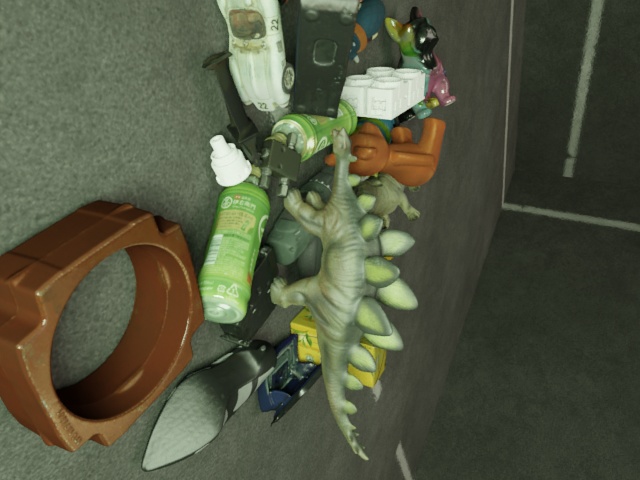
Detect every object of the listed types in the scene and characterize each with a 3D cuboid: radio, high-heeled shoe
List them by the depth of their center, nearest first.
[{"bbox_3d":[0.007,-0.276,0.716,0.229,0.073,0.131,99,-4,-64],"label":"radio"},{"bbox_3d":[-0.155,0.231,0.774,0.249,0.086,0.145,-40,171,-27],"label":"high-heeled shoe"}]

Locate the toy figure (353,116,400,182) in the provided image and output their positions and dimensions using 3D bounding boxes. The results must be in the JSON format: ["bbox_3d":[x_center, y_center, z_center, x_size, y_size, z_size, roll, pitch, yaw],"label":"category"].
[{"bbox_3d":[0.086,-0.189,1.030,0.089,0.082,0.180,48,63,-29],"label":"toy figure"}]

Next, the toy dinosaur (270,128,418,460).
[{"bbox_3d":[0.032,0.080,0.769,0.105,0.199,0.470,-16,113,-52],"label":"toy dinosaur"}]

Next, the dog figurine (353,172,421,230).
[{"bbox_3d":[0.116,-0.121,1.124,0.190,0.121,0.172,24,47,-48],"label":"dog figurine"}]

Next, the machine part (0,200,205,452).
[{"bbox_3d":[-0.214,0.078,0.526,0.201,0.087,0.201,-48,144,-46],"label":"machine part"}]

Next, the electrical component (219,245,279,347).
[{"bbox_3d":[-0.110,0.068,0.770,0.134,0.058,0.115,78,33,-42],"label":"electrical component"}]

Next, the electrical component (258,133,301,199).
[{"bbox_3d":[-0.055,-0.106,0.720,0.063,0.021,0.094,25,70,-46],"label":"electrical component"}]

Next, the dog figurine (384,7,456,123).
[{"bbox_3d":[0.198,-0.374,1.154,0.108,0.192,0.219,-25,104,-15],"label":"dog figurine"}]

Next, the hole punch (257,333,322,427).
[{"bbox_3d":[-0.058,0.242,0.947,0.115,0.092,0.142,-57,171,34],"label":"hole punch"}]

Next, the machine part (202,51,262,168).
[{"bbox_3d":[-0.106,-0.163,0.667,0.084,0.039,0.138,-113,-176,-54],"label":"machine part"}]

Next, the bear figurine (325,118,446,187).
[{"bbox_3d":[0.112,-0.161,0.929,0.196,0.120,0.132,13,78,-34],"label":"bear figurine"}]

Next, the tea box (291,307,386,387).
[{"bbox_3d":[0.034,0.195,0.997,0.068,0.170,0.098,-43,137,-53],"label":"tea box"}]

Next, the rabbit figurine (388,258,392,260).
[{"bbox_3d":[0.073,0.060,1.071,0.173,0.162,0.122,-64,170,13],"label":"rabbit figurine"}]

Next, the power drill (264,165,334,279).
[{"bbox_3d":[-0.002,-0.003,0.937,0.232,0.086,0.207,-49,147,-42],"label":"power drill"}]

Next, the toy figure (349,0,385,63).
[{"bbox_3d":[0.065,-0.361,0.935,0.154,0.064,0.058,-57,-174,-27],"label":"toy figure"}]

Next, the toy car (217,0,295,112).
[{"bbox_3d":[-0.081,-0.255,0.661,0.056,0.074,0.201,-53,146,-48],"label":"toy car"}]
